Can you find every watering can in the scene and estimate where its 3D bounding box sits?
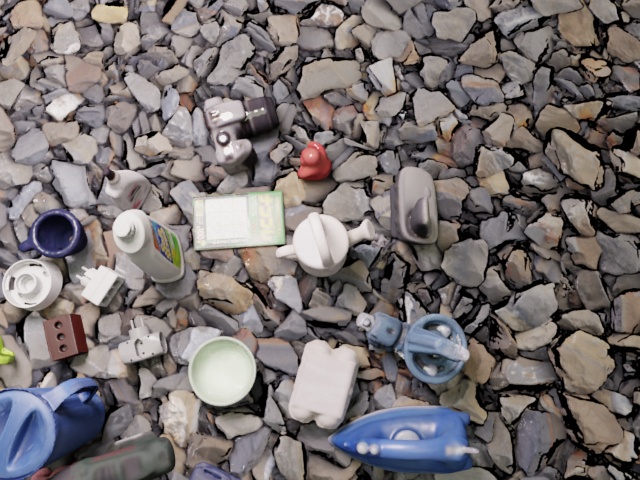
[{"bbox_3d":[0.009,0.002,1.026,0.173,0.194,0.101,-36,82,-6],"label":"watering can"}]

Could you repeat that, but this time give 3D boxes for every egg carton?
[{"bbox_3d":[0.008,0.263,1.044,0.107,0.069,0.150,14,80,3],"label":"egg carton"}]

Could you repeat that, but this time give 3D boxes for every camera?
[{"bbox_3d":[-0.147,-0.221,1.112,0.137,0.101,0.143,-17,80,-3],"label":"camera"}]

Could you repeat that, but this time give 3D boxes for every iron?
[{"bbox_3d":[0.143,0.356,0.991,0.258,0.141,0.119,-1,80,0],"label":"iron"}]

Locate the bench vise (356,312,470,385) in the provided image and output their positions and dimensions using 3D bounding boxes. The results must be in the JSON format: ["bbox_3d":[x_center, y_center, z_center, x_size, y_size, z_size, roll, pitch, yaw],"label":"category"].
[{"bbox_3d":[0.165,0.185,0.981,0.207,0.220,0.121,3,80,1],"label":"bench vise"}]

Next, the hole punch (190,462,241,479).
[{"bbox_3d":[-0.192,0.455,0.999,0.108,0.091,0.101,24,81,4],"label":"hole punch"}]

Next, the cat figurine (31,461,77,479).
[{"bbox_3d":[-0.455,0.428,0.989,0.128,0.118,0.067,-15,80,-3],"label":"cat figurine"}]

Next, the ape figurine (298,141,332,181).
[{"bbox_3d":[-0.014,-0.154,1.105,0.076,0.092,0.078,40,82,7],"label":"ape figurine"}]

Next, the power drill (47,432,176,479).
[{"bbox_3d":[-0.344,0.383,0.951,0.229,0.208,0.075,-19,80,-3],"label":"power drill"}]

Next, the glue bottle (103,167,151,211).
[{"bbox_3d":[-0.363,-0.101,1.053,0.037,0.173,0.078,24,81,4],"label":"glue bottle"}]

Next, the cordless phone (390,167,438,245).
[{"bbox_3d":[0.182,-0.071,1.044,0.094,0.185,0.147,-5,80,-1],"label":"cordless phone"}]

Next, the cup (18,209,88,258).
[{"bbox_3d":[-0.490,0.000,1.075,0.118,0.095,0.091,-24,81,-4],"label":"cup"}]
